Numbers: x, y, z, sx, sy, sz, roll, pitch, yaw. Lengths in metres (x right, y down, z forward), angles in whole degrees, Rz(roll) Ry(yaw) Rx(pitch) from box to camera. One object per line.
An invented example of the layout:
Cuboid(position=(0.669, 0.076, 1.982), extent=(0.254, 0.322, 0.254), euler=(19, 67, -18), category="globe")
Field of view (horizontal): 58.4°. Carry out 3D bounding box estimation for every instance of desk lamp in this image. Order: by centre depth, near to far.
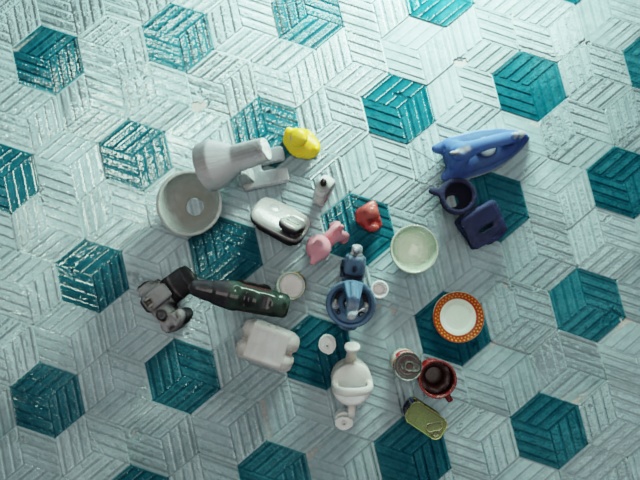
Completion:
Cuboid(position=(-0.188, -0.188, 1.389), extent=(0.203, 0.213, 0.118), euler=(-13, 86, 0), category="desk lamp")

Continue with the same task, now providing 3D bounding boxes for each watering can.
Cuboid(position=(0.073, 0.334, 1.361), extent=(0.101, 0.194, 0.173), euler=(-22, 86, -1), category="watering can")

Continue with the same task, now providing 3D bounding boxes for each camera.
Cuboid(position=(-0.364, 0.140, 1.425), extent=(0.137, 0.101, 0.143), euler=(-38, 86, -2), category="camera")

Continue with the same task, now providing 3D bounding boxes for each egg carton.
Cuboid(position=(-0.130, 0.262, 1.430), extent=(0.150, 0.069, 0.107), euler=(18, 86, 2), category="egg carton")

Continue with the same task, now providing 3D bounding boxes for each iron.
Cuboid(position=(0.419, -0.234, 1.423), extent=(0.258, 0.141, 0.119), euler=(-18, 86, -1), category="iron")

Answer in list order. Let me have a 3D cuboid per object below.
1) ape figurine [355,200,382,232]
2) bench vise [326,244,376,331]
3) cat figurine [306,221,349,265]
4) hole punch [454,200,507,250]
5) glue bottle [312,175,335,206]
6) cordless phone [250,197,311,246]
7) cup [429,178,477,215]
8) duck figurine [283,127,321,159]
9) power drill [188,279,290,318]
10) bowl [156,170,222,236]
Cuboid(position=(0.126, -0.063, 1.439), extent=(0.076, 0.092, 0.078), euler=(16, 86, 2), category="ape figurine")
Cuboid(position=(0.067, 0.117, 1.363), extent=(0.121, 0.219, 0.207), euler=(-11, 86, 0), category="bench vise")
Cuboid(position=(0.013, 0.005, 1.422), extent=(0.128, 0.118, 0.067), euler=(-40, 86, -2), category="cat figurine")
Cuboid(position=(0.410, -0.037, 1.435), extent=(0.108, 0.091, 0.101), euler=(-33, 86, -2), category="hole punch")
Cuboid(position=(0.008, -0.129, 1.404), extent=(0.037, 0.173, 0.078), euler=(26, 87, 3), category="glue bottle")
Cuboid(position=(-0.100, -0.051, 1.393), extent=(0.147, 0.185, 0.094), euler=(25, 87, 2), category="cordless phone")
Cuboid(position=(0.325, -0.107, 1.439), extent=(0.117, 0.095, 0.092), euler=(11, 86, 1), category="cup")
Cuboid(position=(-0.048, -0.253, 1.456), extent=(0.104, 0.086, 0.077), euler=(31, 87, 3), category="duck figurine")
Cuboid(position=(-0.183, 0.136, 1.369), extent=(0.229, 0.208, 0.076), euler=(11, 86, 1), category="power drill")
Cuboid(position=(-0.324, -0.090, 1.453), extent=(0.167, 0.074, 0.167), euler=(0, 86, 1), category="bowl")
